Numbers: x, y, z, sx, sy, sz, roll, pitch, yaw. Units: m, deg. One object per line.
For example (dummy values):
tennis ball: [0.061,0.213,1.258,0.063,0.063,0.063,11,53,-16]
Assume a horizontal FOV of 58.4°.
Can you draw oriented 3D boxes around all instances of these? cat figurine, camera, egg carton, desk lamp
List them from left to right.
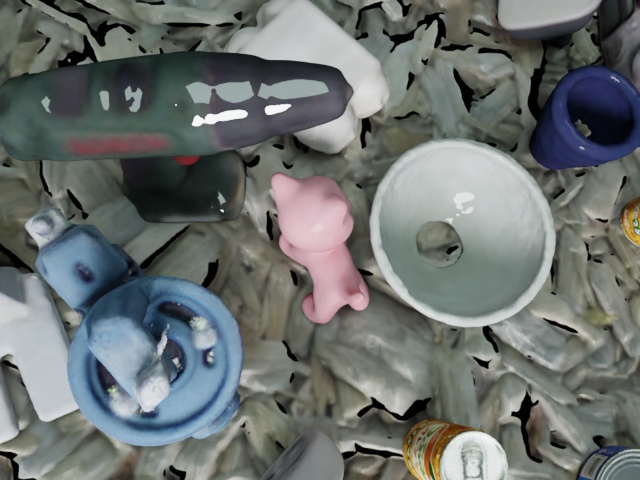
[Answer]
desk lamp: [-0.258,0.040,0.387,0.118,0.213,0.203,-24,82,-12]
egg carton: [-0.013,-0.156,0.540,0.150,0.069,0.107,40,75,2]
cat figurine: [0.004,0.002,0.482,0.067,0.117,0.128,-23,81,-12]
camera: [0.379,-0.223,0.594,0.137,0.100,0.143,3,77,-7]

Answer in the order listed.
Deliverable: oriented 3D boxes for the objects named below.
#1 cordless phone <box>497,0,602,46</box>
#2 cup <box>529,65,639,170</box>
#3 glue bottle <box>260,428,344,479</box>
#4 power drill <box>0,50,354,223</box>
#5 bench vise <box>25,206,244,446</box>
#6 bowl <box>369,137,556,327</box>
cordless phone: [0.251,-0.290,0.548,0.094,0.185,0.148,12,76,-5]
cup: [0.258,-0.103,0.553,0.118,0.095,0.092,16,76,-4]
glue bottle: [-0.011,0.179,0.411,0.078,0.173,0.037,-43,86,-14]
power drill: [-0.103,-0.075,0.437,0.230,0.208,0.075,-2,78,-8]
bench vise: [-0.145,0.064,0.395,0.207,0.219,0.121,31,75,0]
bowl: [0.120,-0.002,0.521,0.167,0.074,0.167,2,77,-8]
